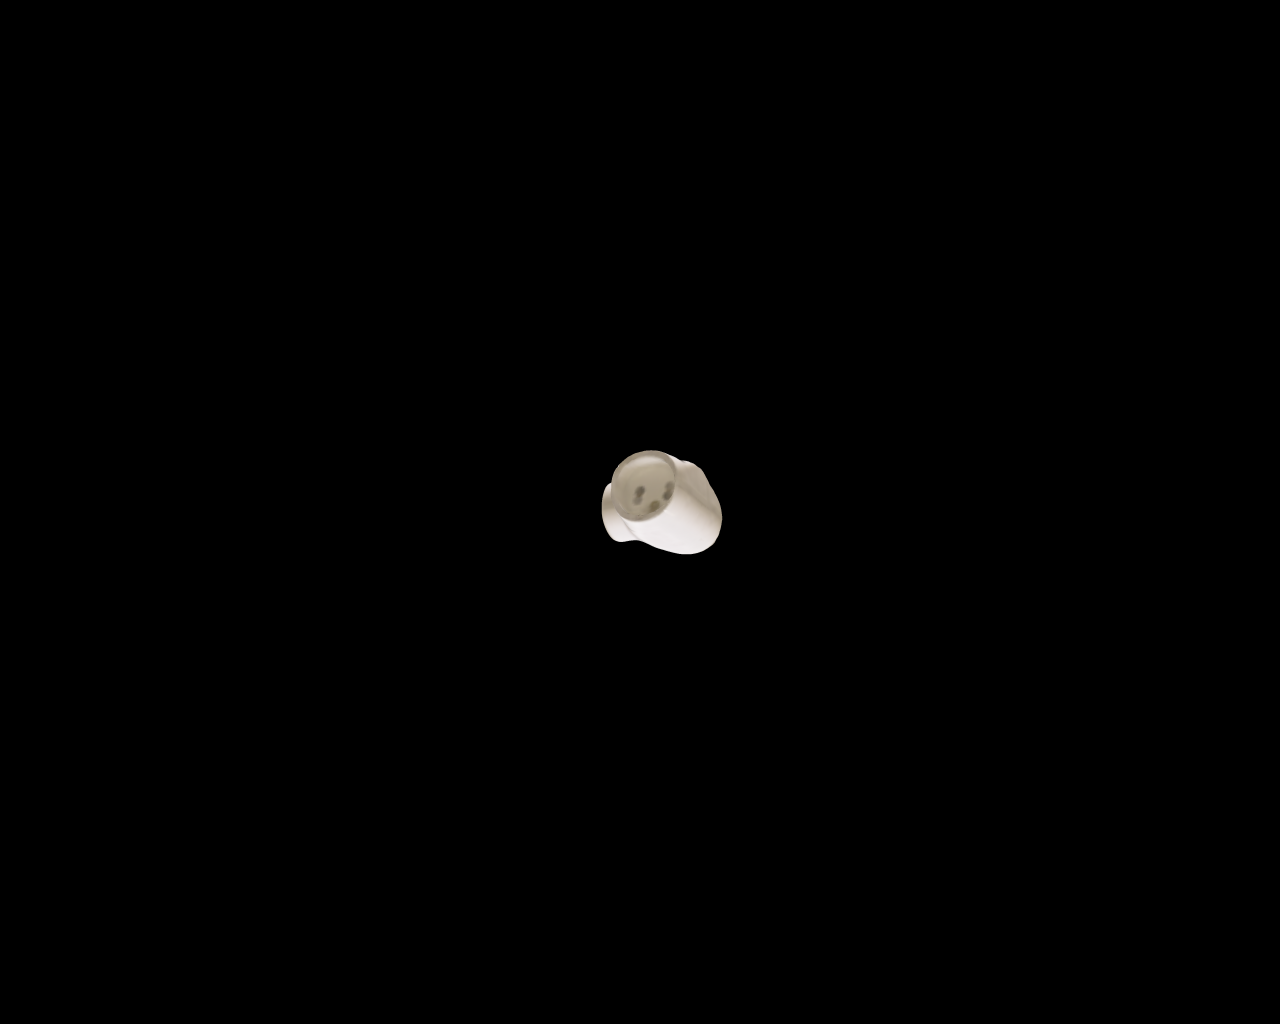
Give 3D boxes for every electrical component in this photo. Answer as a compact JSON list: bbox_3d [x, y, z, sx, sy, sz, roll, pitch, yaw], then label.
[{"bbox_3d":[0.001,-0.003,0.650,0.079,0.044,0.077,-8,-20,22],"label":"electrical component"}]
